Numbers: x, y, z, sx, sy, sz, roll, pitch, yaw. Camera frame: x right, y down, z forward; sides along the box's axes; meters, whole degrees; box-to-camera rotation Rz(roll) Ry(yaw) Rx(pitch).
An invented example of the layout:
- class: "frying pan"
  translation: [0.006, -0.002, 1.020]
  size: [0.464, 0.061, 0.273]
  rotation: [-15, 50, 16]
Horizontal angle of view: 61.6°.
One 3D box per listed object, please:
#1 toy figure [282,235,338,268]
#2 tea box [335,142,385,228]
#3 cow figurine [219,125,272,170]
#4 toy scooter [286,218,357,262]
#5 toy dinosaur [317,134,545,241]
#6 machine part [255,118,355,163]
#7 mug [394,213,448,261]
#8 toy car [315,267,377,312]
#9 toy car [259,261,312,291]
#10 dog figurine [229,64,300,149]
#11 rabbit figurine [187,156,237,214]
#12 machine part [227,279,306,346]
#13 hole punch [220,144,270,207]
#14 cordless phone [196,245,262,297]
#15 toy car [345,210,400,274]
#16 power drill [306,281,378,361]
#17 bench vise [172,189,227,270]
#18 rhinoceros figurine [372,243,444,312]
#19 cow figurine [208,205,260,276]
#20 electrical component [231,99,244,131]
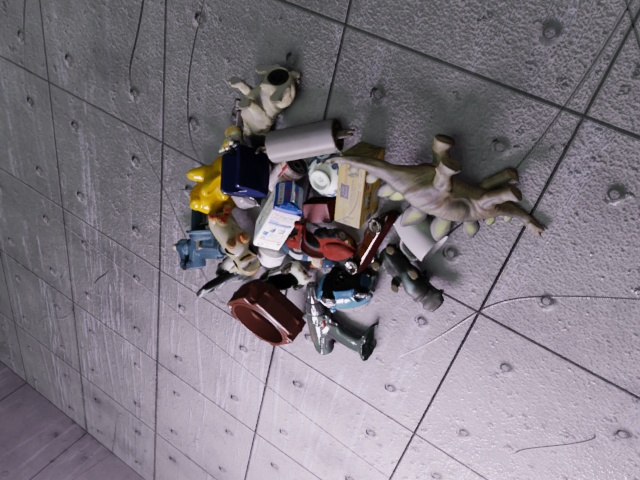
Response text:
- class: "toy figure"
  translation: [-0.026, 0.037, 1.421]
  size: [0.155, 0.058, 0.064]
  rotation: [26, 160, 19]
- class: "tea box"
  translation: [0.089, -0.124, 1.215]
  size: [0.068, 0.098, 0.169]
  rotation: [20, 124, 24]
- class: "cow figurine"
  translation: [-0.205, -0.209, 1.373]
  size: [0.167, 0.098, 0.068]
  rotation: [53, 139, -3]
- class: "toy scooter"
  translation: [-0.003, -0.004, 1.319]
  size: [0.184, 0.075, 0.135]
  rotation: [4, 149, 15]
- class: "toy dinosaur"
  translation: [0.229, -0.102, 1.086]
  size: [0.471, 0.105, 0.198]
  rotation: [25, 134, -1]
- class: "machine part"
  translation: [-0.036, -0.226, 1.230]
  size: [0.243, 0.079, 0.079]
  rotation: [-7, 112, 23]
- class: "mug"
  translation: [0.217, -0.011, 1.211]
  size: [0.107, 0.081, 0.109]
  rotation: [50, 141, 17]
- class: "toy car"
  translation: [0.078, 0.134, 1.383]
  size: [0.162, 0.109, 0.102]
  rotation: [-7, 134, 26]
- class: "toy car"
  translation: [-0.101, 0.108, 1.504]
  size: [0.202, 0.056, 0.073]
  rotation: [-20, 110, 51]
- class: "dog figurine"
  translation: [-0.116, -0.307, 1.275]
  size: [0.172, 0.121, 0.190]
  rotation: [-12, 153, 3]
- class: "rabbit figurine"
  translation: [-0.282, -0.162, 1.438]
  size: [0.122, 0.162, 0.173]
  rotation: [49, 116, 17]
- class: "machine part"
  translation: [-0.158, 0.214, 1.551]
  size: [0.201, 0.087, 0.201]
  rotation: [45, 146, -14]
- class: "hole punch"
  translation: [-0.171, -0.162, 1.293]
  size: [0.092, 0.116, 0.142]
  rotation: [-22, 66, 57]
- class: "cordless phone"
  translation: [-0.267, 0.093, 1.536]
  size: [0.089, 0.184, 0.146]
  rotation: [53, 133, 3]
- class: "toy car"
  translation: [0.122, 0.001, 1.269]
  size: [0.053, 0.089, 0.202]
  rotation: [45, 134, 23]
- class: "power drill"
  translation: [0.051, 0.234, 1.465]
  size: [0.208, 0.086, 0.231]
  rotation: [14, 125, 24]
- class: "bench vise"
  translation: [-0.351, -0.034, 1.570]
  size: [0.224, 0.129, 0.240]
  rotation: [0, 94, 49]
- class: "rhinoceros figurine"
  translation: [0.207, 0.090, 1.254]
  size: [0.190, 0.112, 0.073]
  rotation: [47, 106, 21]
- class: "cow figurine"
  translation: [-0.231, 0.014, 1.453]
  size: [0.195, 0.085, 0.127]
  rotation: [54, 157, 13]
- class: "electrical component"
  translation: [-0.193, -0.308, 1.328]
  size: [0.021, 0.063, 0.094]
  rotation: [32, 131, 23]
